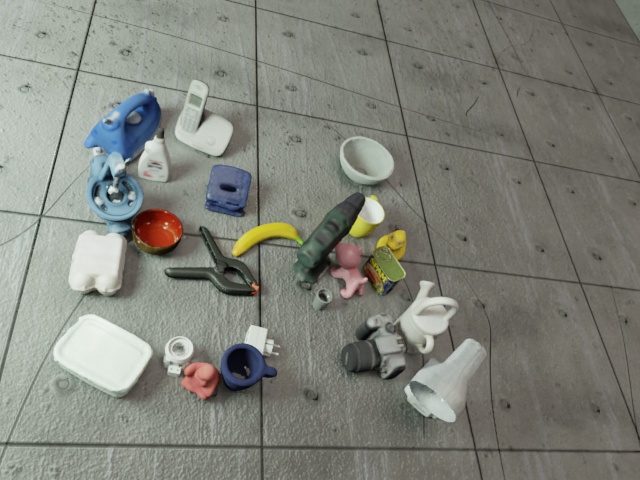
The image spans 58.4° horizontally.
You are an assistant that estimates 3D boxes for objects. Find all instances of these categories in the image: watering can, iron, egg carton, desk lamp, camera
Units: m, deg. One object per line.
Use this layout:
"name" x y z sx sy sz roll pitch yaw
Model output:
"watering can" 0.252 0.179 1.358 0.101 0.194 0.172 -6 59 -26
"iron" -0.473 -0.312 1.443 0.118 0.141 0.258 30 50 0
"egg carton" -0.475 0.048 1.229 0.107 0.069 0.150 6 54 -18
"desk lamp" 0.270 0.311 1.257 0.118 0.213 0.204 42 51 11
"camera" 0.119 0.245 1.315 0.137 0.100 0.143 -4 58 -25

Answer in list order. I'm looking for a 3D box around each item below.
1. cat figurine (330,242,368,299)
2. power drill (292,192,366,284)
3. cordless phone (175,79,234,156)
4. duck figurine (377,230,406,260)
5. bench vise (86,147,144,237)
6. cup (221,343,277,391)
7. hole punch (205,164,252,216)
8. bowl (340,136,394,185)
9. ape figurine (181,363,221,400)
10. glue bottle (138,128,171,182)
"cat figurine" 0.078 0.064 1.417 0.067 0.117 0.127 -16 64 -31
"power drill" 0.013 0.005 1.374 0.075 0.208 0.230 36 50 6
"cordless phone" -0.294 -0.320 1.496 0.147 0.185 0.094 22 50 -6
"duck figurine" 0.202 0.005 1.533 0.077 0.086 0.105 40 51 9
"bench vise" -0.473 -0.135 1.265 0.207 0.219 0.122 46 52 13
"cup" -0.153 0.275 1.183 0.118 0.095 0.091 15 52 -12
"hole punch" -0.230 -0.125 1.442 0.109 0.091 0.101 12 52 -14
"bowl" 0.127 -0.218 1.670 0.168 0.074 0.167 11 53 -15
"ape figurine" -0.233 0.276 1.151 0.076 0.092 0.077 -9 60 -28
"glue bottle" -0.393 -0.209 1.382 0.078 0.173 0.037 6 54 -19
